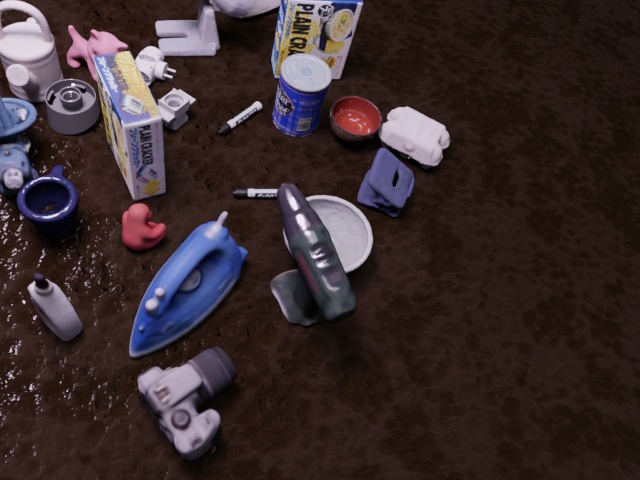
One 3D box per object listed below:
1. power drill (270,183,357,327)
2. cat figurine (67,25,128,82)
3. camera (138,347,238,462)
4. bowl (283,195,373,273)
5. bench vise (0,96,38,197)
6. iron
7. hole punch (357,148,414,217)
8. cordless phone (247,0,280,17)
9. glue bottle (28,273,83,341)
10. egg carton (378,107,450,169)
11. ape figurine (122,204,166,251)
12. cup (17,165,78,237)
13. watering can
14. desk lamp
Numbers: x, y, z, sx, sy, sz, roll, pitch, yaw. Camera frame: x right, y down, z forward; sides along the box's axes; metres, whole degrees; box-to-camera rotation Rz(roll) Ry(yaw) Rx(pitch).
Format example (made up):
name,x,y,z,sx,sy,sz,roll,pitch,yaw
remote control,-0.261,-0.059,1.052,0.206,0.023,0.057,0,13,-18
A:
name,x,y,z,sx,sy,sz,roll,pitch,yaw
power drill,-0.024,0.048,0.947,0.076,0.208,0.229,-22,67,-24
cat figurine,-0.452,-0.388,1.156,0.127,0.117,0.067,29,58,5
camera,-0.185,0.231,0.863,0.137,0.101,0.143,-32,72,-28
bowl,0.010,0.004,1.061,0.167,0.074,0.167,6,59,-10
bench vise,-0.525,-0.193,0.962,0.122,0.219,0.207,-34,72,-28
iron,-0.222,0.067,0.927,0.118,0.141,0.259,31,58,6
hole punch,0.140,-0.118,1.155,0.101,0.091,0.109,22,57,0
cordless phone,-0.147,-0.624,1.330,0.148,0.185,0.094,-34,72,-28
glue bottle,-0.401,0.091,0.851,0.078,0.173,0.037,38,59,10
egg carton,0.204,-0.223,1.246,0.150,0.069,0.107,28,57,4
ape figurine,-0.311,-0.029,0.992,0.077,0.092,0.076,39,59,11
cup,-0.451,-0.059,0.974,0.092,0.095,0.117,6,59,-10
watering can,-0.544,-0.354,1.068,0.101,0.194,0.172,-20,66,-23
desk lamp,-0.244,-0.503,1.218,0.203,0.213,0.118,-8,62,-18
